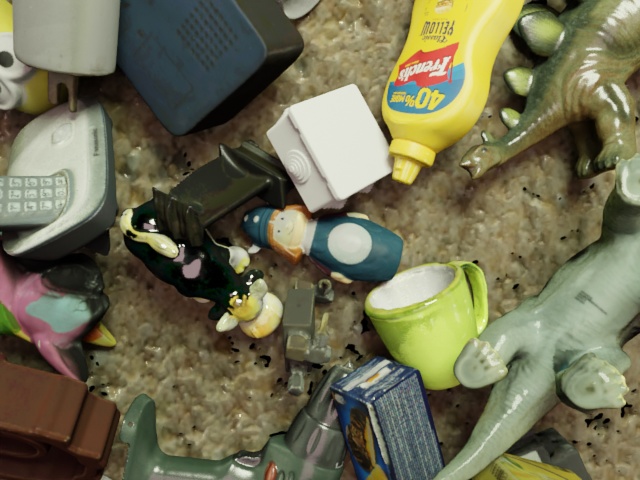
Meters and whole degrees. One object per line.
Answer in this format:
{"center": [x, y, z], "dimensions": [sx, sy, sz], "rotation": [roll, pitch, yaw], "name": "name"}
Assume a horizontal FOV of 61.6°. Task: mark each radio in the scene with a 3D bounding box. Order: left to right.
{"center": [-0.135, -0.212, 0.465], "dimensions": [0.131, 0.073, 0.229], "rotation": [-37, 91, 31], "name": "radio"}

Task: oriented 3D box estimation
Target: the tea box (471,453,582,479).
{"center": [0.162, 0.274, 0.447], "dimensions": [0.098, 0.068, 0.169], "rotation": [17, 92, -12], "name": "tea box"}

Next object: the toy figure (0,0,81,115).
{"center": [-0.301, -0.188, 0.485], "dimensions": [0.180, 0.089, 0.082], "rotation": [40, 134, 7], "name": "toy figure"}

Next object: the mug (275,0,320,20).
{"center": [-0.037, -0.275, 0.483], "dimensions": [0.107, 0.081, 0.109], "rotation": [39, 96, 7], "name": "mug"}

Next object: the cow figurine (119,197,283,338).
{"center": [-0.102, 0.028, 0.487], "dimensions": [0.167, 0.098, 0.068], "rotation": [38, 86, -1], "name": "cow figurine"}

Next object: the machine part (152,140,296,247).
{"center": [-0.079, -0.045, 0.470], "dimensions": [0.084, 0.139, 0.039], "rotation": [39, 136, 14], "name": "machine part"}

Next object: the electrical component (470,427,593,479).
{"center": [0.201, 0.246, 0.516], "dimensions": [0.115, 0.058, 0.134], "rotation": [-23, 92, -1], "name": "electrical component"}

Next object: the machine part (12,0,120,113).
{"center": [-0.186, -0.215, 0.399], "dimensions": [0.079, 0.079, 0.243], "rotation": [15, 115, -1], "name": "machine part"}

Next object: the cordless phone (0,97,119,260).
{"center": [-0.264, -0.052, 0.436], "dimensions": [0.184, 0.088, 0.147], "rotation": [-1, 53, -25], "name": "cordless phone"}

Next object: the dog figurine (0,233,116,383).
{"center": [-0.299, 0.062, 0.483], "dimensions": [0.219, 0.108, 0.191], "rotation": [39, 101, -8], "name": "dog figurine"}

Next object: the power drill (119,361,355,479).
{"center": [-0.082, 0.206, 0.510], "dimensions": [0.207, 0.086, 0.232], "rotation": [14, 91, -8], "name": "power drill"}

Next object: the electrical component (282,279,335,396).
{"center": [-0.010, 0.080, 0.493], "dimensions": [0.045, 0.102, 0.078], "rotation": [0, 117, 4], "name": "electrical component"}

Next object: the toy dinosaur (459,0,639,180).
{"center": [0.305, -0.208, 0.476], "dimensions": [0.471, 0.105, 0.198], "rotation": [-35, 89, -3], "name": "toy dinosaur"}

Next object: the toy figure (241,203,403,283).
{"center": [-0.001, -0.003, 0.508], "dimensions": [0.155, 0.057, 0.064], "rotation": [15, 54, 1], "name": "toy figure"}

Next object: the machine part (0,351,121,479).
{"center": [-0.262, 0.160, 0.464], "dimensions": [0.179, 0.179, 0.056], "rotation": [7, 49, 0], "name": "machine part"}

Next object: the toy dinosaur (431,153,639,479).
{"center": [0.235, 0.067, 0.461], "dimensions": [0.405, 0.192, 0.131], "rotation": [-45, 59, 14], "name": "toy dinosaur"}

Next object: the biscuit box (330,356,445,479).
{"center": [0.073, 0.211, 0.487], "dimensions": [0.063, 0.059, 0.202], "rotation": [-24, 105, -32], "name": "biscuit box"}
